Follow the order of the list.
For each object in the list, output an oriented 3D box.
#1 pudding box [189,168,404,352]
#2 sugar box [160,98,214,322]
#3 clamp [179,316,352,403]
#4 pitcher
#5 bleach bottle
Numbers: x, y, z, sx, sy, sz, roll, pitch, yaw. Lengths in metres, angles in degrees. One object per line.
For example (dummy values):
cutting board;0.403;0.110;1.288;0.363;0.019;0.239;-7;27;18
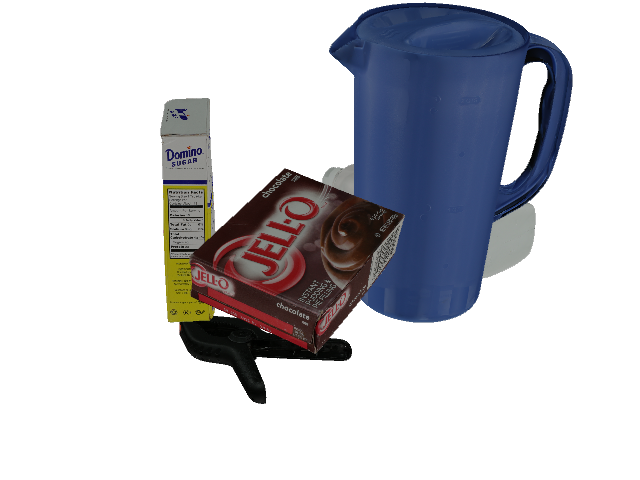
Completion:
pudding box;-0.013;0.009;0.656;0.090;0.039;0.113;23;40;19
sugar box;-0.115;-0.027;0.929;0.048;0.176;0.093;-3;26;-4
clamp;-0.091;0.127;1.230;0.210;0.036;0.164;13;21;29
pitcher;0.097;-0.060;0.857;0.149;0.243;0.144;23;35;33
bleach bottle;0.094;-0.033;1.112;0.102;0.068;0.251;-18;28;-41
